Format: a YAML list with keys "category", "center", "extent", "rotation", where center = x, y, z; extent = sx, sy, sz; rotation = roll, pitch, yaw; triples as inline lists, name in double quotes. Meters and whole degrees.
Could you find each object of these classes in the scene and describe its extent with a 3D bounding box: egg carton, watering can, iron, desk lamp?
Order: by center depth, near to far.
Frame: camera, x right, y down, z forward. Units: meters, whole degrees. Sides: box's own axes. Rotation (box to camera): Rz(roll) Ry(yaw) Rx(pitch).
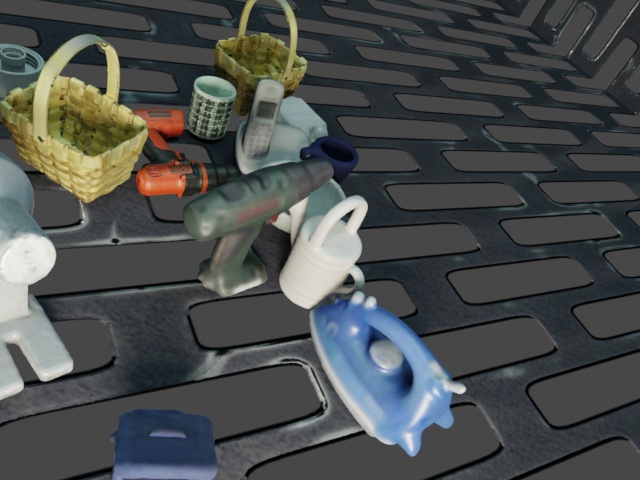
- category: "desk lamp"
  center: [-0.352, 0.030, 0.633]
  extent: [0.118, 0.213, 0.203]
  rotation: [-22, 59, -42]
- category: "iron"
  center: [0.085, 0.154, 0.790]
  extent: [0.119, 0.141, 0.257]
  rotation: [-20, 58, -41]
- category: "watering can"
  center: [0.006, 0.004, 0.870]
  extent: [0.172, 0.194, 0.101]
  rotation: [32, 40, 8]
- category: "egg carton"
  center: [-0.056, -0.241, 1.199]
  extent: [0.107, 0.069, 0.150]
  rotation: [-18, 57, -40]

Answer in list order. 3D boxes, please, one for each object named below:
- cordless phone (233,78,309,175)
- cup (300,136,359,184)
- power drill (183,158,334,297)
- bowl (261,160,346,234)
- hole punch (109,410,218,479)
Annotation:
- category: "cordless phone"
  center: [-0.076, -0.203, 1.057]
  extent: [0.148, 0.185, 0.094]
  rotation: [0, 46, -28]
- category: "cup"
  center: [0.006, -0.139, 1.102]
  extent: [0.118, 0.095, 0.091]
  rotation: [-1, 46, -29]
- category: "power drill"
  center: [-0.097, -0.021, 0.829]
  extent: [0.230, 0.208, 0.075]
  rotation: [-19, 57, -41]
- category: "bowl"
  center: [-0.042, -0.062, 1.009]
  extent: [0.168, 0.074, 0.167]
  rotation: [15, 41, -13]
- category: "hole punch"
  center: [-0.169, 0.226, 0.615]
  extent: [0.109, 0.091, 0.101]
  rotation: [9, 42, -19]
